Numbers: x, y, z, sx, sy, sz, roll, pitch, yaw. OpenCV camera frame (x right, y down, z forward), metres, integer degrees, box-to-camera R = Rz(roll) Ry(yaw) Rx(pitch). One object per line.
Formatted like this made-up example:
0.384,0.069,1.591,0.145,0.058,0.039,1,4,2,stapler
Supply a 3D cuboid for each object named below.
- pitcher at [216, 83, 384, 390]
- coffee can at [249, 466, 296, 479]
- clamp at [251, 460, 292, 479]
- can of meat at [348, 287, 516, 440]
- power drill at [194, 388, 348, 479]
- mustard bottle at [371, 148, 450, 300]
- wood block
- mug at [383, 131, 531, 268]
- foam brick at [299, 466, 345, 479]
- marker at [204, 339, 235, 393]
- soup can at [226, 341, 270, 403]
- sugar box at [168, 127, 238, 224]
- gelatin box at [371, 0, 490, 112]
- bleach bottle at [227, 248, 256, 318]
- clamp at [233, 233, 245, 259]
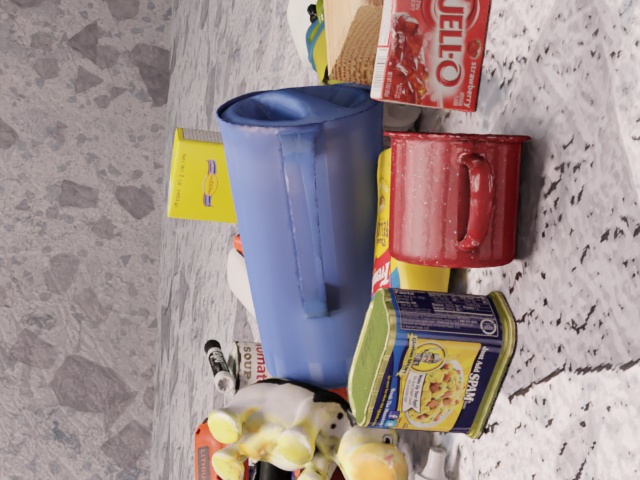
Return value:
-0.006,0.001,0.873,0.145,0.149,0.243,14,119,42,pitcher
-0.060,0.316,1.117,0.103,0.102,0.140,122,150,-63,coffee can
-0.042,0.195,0.931,0.165,0.036,0.210,115,168,-51,clamp
0.071,0.081,0.704,0.057,0.083,0.102,-104,23,-54,can of meat
-0.040,0.219,1.019,0.188,0.057,0.184,-26,55,36,power drill
0.067,0.029,0.794,0.096,0.058,0.191,177,98,-78,mustard bottle
0.055,-0.231,0.870,0.090,0.090,0.206,117,155,-55,wood block
0.087,-0.026,0.666,0.117,0.093,0.081,-143,55,-79,mug
0.024,0.200,0.865,0.051,0.078,0.053,-109,27,-57,foam brick
-0.106,0.129,1.111,0.121,0.020,0.020,-132,49,-72,marker
-0.042,0.141,1.110,0.068,0.102,0.068,-175,90,-77,soup can
-0.073,-0.064,1.155,0.048,0.176,0.093,-105,23,-61,sugar box
0.080,-0.141,0.770,0.030,0.073,0.089,-144,61,-74,gelatin box
-0.022,0.059,1.108,0.251,0.102,0.068,-143,49,-67,bleach bottle
-0.015,0.005,1.001,0.039,0.171,0.120,13,113,39,clamp
